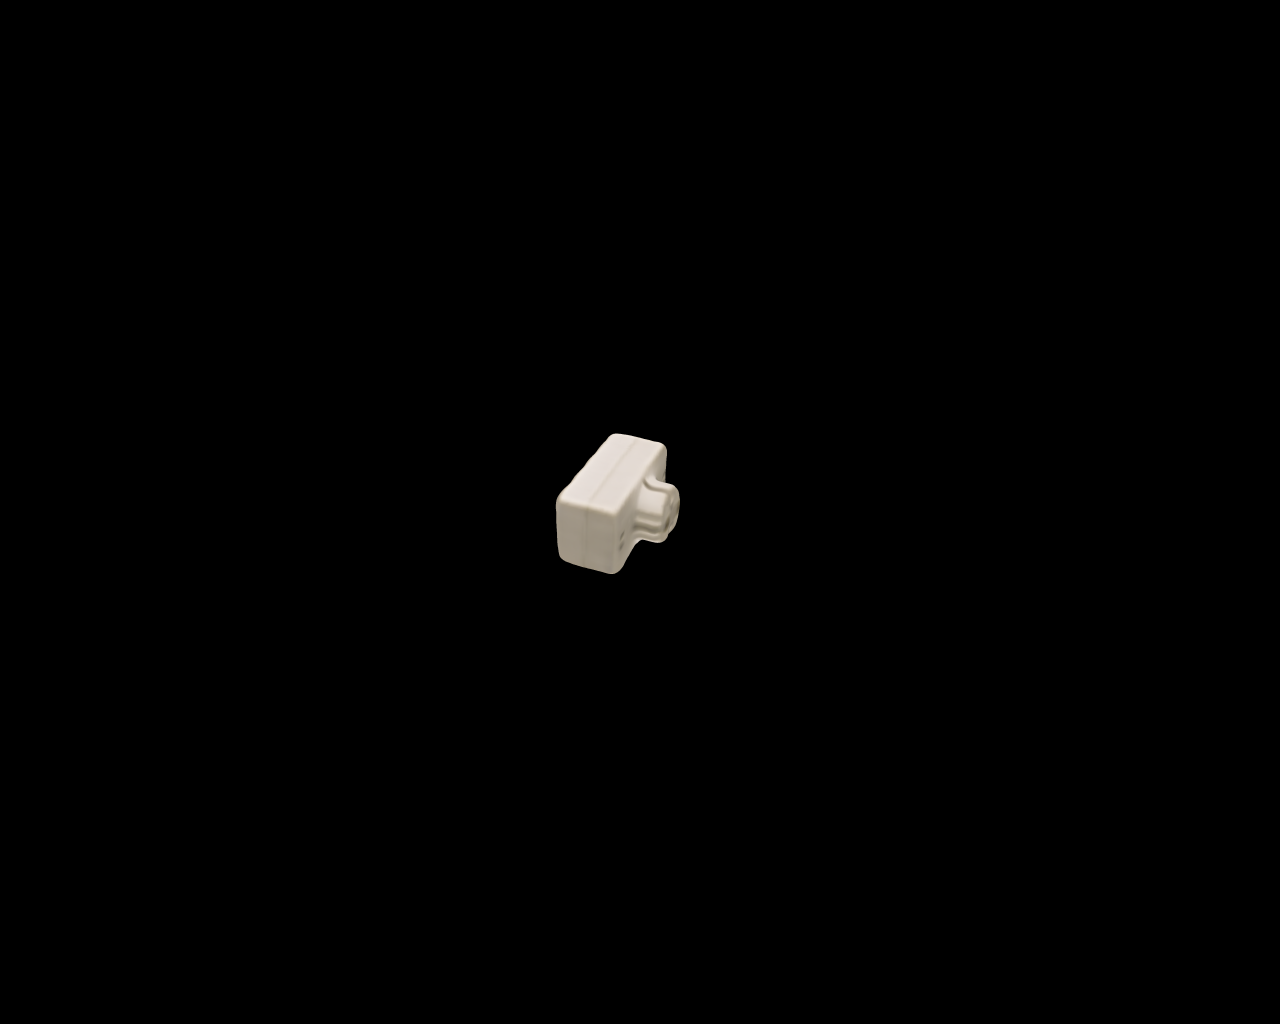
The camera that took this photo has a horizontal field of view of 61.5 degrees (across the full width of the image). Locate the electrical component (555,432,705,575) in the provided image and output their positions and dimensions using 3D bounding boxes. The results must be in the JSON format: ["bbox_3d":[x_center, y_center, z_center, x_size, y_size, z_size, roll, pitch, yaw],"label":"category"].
[{"bbox_3d":[0.001,-0.003,0.650,0.076,0.047,0.083,13,38,18],"label":"electrical component"}]
